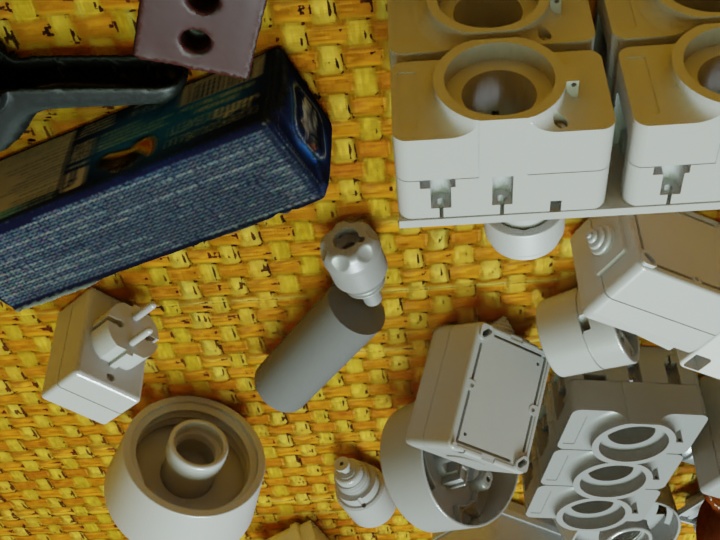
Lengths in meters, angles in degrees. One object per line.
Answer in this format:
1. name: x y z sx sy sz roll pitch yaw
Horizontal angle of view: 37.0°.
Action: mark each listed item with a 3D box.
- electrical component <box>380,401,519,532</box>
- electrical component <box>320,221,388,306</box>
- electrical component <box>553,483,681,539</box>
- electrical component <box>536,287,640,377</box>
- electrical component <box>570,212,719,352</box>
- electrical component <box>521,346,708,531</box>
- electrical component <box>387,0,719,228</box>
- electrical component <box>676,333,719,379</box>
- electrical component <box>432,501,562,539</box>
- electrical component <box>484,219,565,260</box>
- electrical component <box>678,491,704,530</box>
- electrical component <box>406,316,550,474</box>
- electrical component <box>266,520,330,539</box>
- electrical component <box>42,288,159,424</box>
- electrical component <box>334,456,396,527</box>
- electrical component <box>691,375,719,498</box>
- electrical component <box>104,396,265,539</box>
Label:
1. electrical component: 0.063 0.130 0.743 0.064 0.099 0.099 -25 135 36
2. electrical component: 0.000 0.000 0.631 0.035 0.035 0.061 -10 142 12
3. electrical component: 0.204 0.195 0.864 0.099 0.064 0.099 -5 129 -7
4. electrical component: 0.139 0.036 0.661 0.047 0.055 0.055 -19 137 26
5. electrical component: 0.162 0.000 0.610 0.096 0.061 0.061 18 137 -21
6. electrical component: 0.173 0.121 0.757 0.089 0.061 0.150 3 140 -4
7. electrical component: 0.107 -0.083 0.475 0.186 0.105 0.060 -3 140 3
8. electrical component: 0.261 0.023 0.644 0.109 0.056 0.108 19 137 -21
9. electrical component: 0.125 0.239 0.903 0.113 0.057 0.078 25 134 -27
10. electrical component: 0.087 -0.038 0.577 0.045 0.045 0.055 -6 141 6
11. electrical component: 0.298 0.210 0.864 0.081 0.063 0.042 18 138 -21
12. electrical component: 0.076 0.075 0.688 0.062 0.096 0.061 24 163 -26
13. electrical component: -0.040 0.276 0.899 0.057 0.113 0.078 -28 136 4
14. electrical component: -0.150 0.045 0.659 0.047 0.065 0.077 32 130 -33
15. electrical component: 0.000 0.167 0.828 0.040 0.040 0.078 -14 139 15
16. electrical component: 0.262 0.119 0.728 0.062 0.096 0.061 19 138 -21
17. electrical component: -0.117 0.136 0.741 0.108 0.108 0.060 12 133 -14
